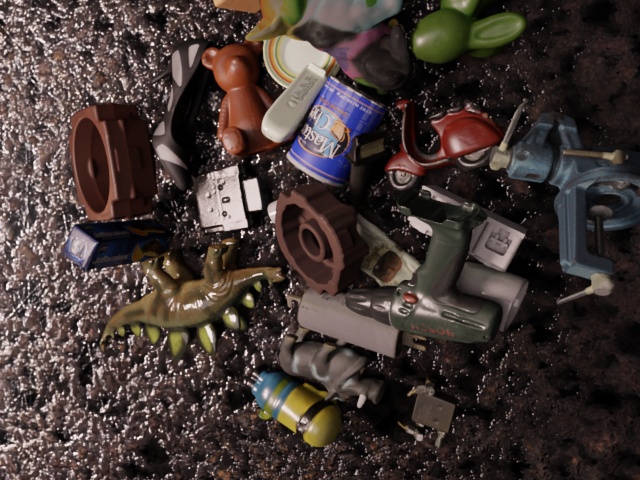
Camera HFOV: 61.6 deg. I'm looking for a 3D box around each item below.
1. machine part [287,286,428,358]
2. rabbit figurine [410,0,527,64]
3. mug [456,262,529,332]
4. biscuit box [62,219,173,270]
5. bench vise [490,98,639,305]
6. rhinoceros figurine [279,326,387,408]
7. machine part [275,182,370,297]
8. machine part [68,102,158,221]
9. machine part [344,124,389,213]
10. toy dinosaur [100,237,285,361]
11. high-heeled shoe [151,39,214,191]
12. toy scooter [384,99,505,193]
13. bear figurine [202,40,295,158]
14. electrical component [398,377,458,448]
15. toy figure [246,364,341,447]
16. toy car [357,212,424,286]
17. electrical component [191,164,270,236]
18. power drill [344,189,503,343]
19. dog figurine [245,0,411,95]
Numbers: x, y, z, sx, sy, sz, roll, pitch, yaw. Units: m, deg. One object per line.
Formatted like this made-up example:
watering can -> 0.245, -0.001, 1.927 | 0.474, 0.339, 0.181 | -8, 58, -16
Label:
machine part -> 0.054, 0.127, 0.862 | 0.243, 0.079, 0.079 | 16, 102, 22
rabbit figurine -> 0.195, -0.311, 0.735 | 0.159, 0.121, 0.170 | 29, 92, -4
mug -> 0.233, 0.083, 0.785 | 0.107, 0.081, 0.109 | 29, 117, 28
biscuit box -> -0.353, 0.005, 0.958 | 0.063, 0.202, 0.059 | 33, 106, 16
bench vise -> 0.321, -0.048, 0.668 | 0.224, 0.128, 0.240 | 16, 61, -5
rhinoceros figurine -> 0.017, 0.212, 0.890 | 0.191, 0.073, 0.112 | 15, 101, 22
machine part -> -0.002, -0.003, 0.828 | 0.180, 0.056, 0.179 | 37, 141, 37
machine part -> -0.378, -0.138, 0.981 | 0.202, 0.087, 0.200 | 0, 100, 47
machine part -> 0.066, -0.103, 0.812 | 0.039, 0.084, 0.138 | 33, 137, 28
toy dinosaur -> -0.253, 0.116, 0.984 | 0.472, 0.105, 0.198 | -12, 94, 29
high-heeled shoe -> -0.221, -0.221, 0.941 | 0.145, 0.086, 0.248 | -18, 85, 23
toy scooter -> 0.172, -0.154, 0.784 | 0.184, 0.075, 0.135 | -15, 89, 29
bear figurine -> -0.120, -0.238, 0.877 | 0.120, 0.132, 0.195 | -13, 95, -9
electrical component -> 0.171, 0.270, 0.844 | 0.078, 0.045, 0.102 | 22, 104, 21
toy figure -> -0.047, 0.284, 0.917 | 0.180, 0.089, 0.082 | 29, 114, 16
toy car -> 0.100, 0.032, 0.843 | 0.202, 0.056, 0.073 | 40, 110, 14
electrical component -> -0.153, -0.072, 0.942 | 0.134, 0.058, 0.114 | -10, 94, 25
power drill -> 0.135, 0.040, 0.732 | 0.232, 0.086, 0.207 | 16, 115, 28
dog figurine -> 0.010, -0.290, 0.760 | 0.219, 0.108, 0.191 | -7, 123, 9
